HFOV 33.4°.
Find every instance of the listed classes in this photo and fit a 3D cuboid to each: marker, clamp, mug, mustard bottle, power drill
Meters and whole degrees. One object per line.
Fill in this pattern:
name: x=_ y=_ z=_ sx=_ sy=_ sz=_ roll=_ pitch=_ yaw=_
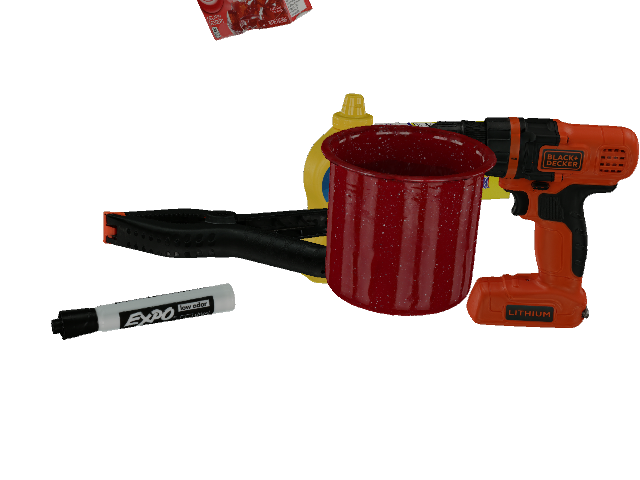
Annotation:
marker: x=-0.116 y=0.047 z=0.703 sx=0.121 sy=0.020 sz=0.020 roll=-9 pitch=3 yaw=-22
clamp: x=-0.078 y=-0.003 z=0.897 sx=0.210 sy=0.036 sz=0.164 roll=2 pitch=13 yaw=-6
mug: x=0.048 y=-0.016 z=0.591 sx=0.093 sy=0.081 sz=0.117 roll=9 pitch=23 yaw=14
mustard bottle: x=0.029 y=-0.055 z=1.095 sx=0.096 sy=0.192 sz=0.058 roll=-6 pitch=20 yaw=-25
power drill: x=0.173 y=-0.017 z=0.931 sx=0.184 sy=0.188 sz=0.057 roll=3 pitch=27 yaw=3

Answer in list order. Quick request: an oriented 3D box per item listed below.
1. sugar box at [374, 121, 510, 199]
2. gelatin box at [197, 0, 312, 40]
sugar box: x=0.147 y=-0.094 z=1.275 sx=0.176 sy=0.093 sz=0.048 roll=-6 pitch=26 yaw=-21
gelatin box: x=-0.058 y=-0.190 z=0.777 sx=0.089 sy=0.073 sz=0.030 roll=0 pitch=32 yaw=45
